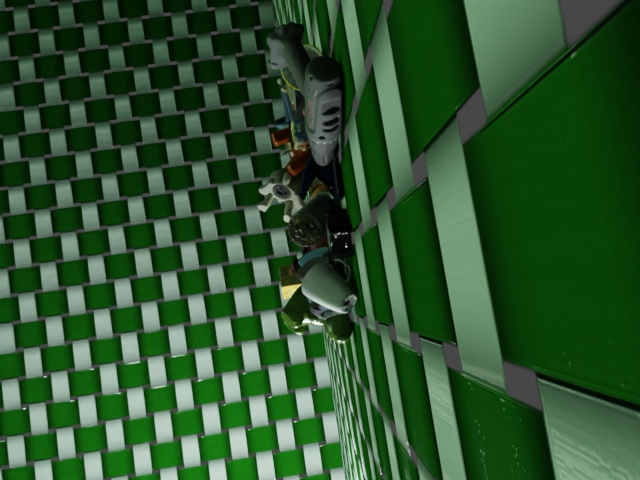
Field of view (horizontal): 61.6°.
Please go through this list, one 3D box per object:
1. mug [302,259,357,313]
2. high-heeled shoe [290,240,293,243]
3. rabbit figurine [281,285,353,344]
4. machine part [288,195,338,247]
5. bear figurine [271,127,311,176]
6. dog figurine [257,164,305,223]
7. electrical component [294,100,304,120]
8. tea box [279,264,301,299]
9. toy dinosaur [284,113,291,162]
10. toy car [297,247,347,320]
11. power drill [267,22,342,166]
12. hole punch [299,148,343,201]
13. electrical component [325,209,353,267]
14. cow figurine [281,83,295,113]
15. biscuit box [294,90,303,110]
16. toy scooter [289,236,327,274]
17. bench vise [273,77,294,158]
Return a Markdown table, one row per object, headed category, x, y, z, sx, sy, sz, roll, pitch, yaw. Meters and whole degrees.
| category | x | y | z | sx | sy | sz | roll | pitch | yaw |
| --- | --- | --- | --- | --- | --- | --- | --- | --- | --- |
| mug | 0.033 | 0.099 | 1.140 | 0.107 | 0.109 | 0.080 | 36 | 175 | 35 |
| high-heeled shoe | 0.019 | 0.006 | 1.573 | 0.249 | 0.145 | 0.086 | 22 | 122 | 53 |
| rabbit figurine | 0.012 | 0.186 | 1.336 | 0.159 | 0.170 | 0.121 | -54 | -18 | -26 |
| machine part | -0.011 | -0.045 | 1.176 | 0.243 | 0.079 | 0.079 | -49 | -46 | -69 |
| bear figurine | -0.048 | -0.228 | 1.340 | 0.120 | 0.132 | 0.196 | 62 | 172 | -5 |
| dog figurine | -0.073 | -0.167 | 1.396 | 0.172 | 0.121 | 0.190 | -43 | 21 | 53 |
| electrical component | -0.023 | -0.285 | 1.197 | 0.102 | 0.045 | 0.078 | -48 | -2 | 40 |
| tea box | -0.073 | 0.126 | 1.643 | 0.169 | 0.098 | 0.068 | 89 | 172 | -71 |
| toy dinosaur | -0.085 | -0.369 | 1.846 | 0.198 | 0.105 | 0.470 | -97 | 4 | -78 |
| toy car | 0.023 | 0.100 | 1.255 | 0.103 | 0.109 | 0.161 | 6 | -119 | -58 |
| power drill | -0.026 | -0.267 | 0.970 | 0.232 | 0.086 | 0.207 | 99 | 152 | -66 |
| hole punch | -0.002 | -0.139 | 1.132 | 0.142 | 0.092 | 0.115 | 76 | -171 | -87 |
| electrical component | 0.039 | 0.004 | 1.095 | 0.075 | 0.048 | 0.119 | -101 | 4 | -50 |
| cow figurine | -0.057 | -0.402 | 1.407 | 0.194 | 0.085 | 0.127 | 83 | 171 | -69 |
| biscuit box | -0.030 | -0.357 | 1.244 | 0.202 | 0.063 | 0.059 | 94 | 168 | -72 |
| toy scooter | -0.013 | 0.036 | 1.322 | 0.075 | 0.135 | 0.183 | -101 | 5 | -52 |
| bench vise | -0.079 | -0.358 | 1.594 | 0.224 | 0.129 | 0.240 | -100 | -5 | -65 |
